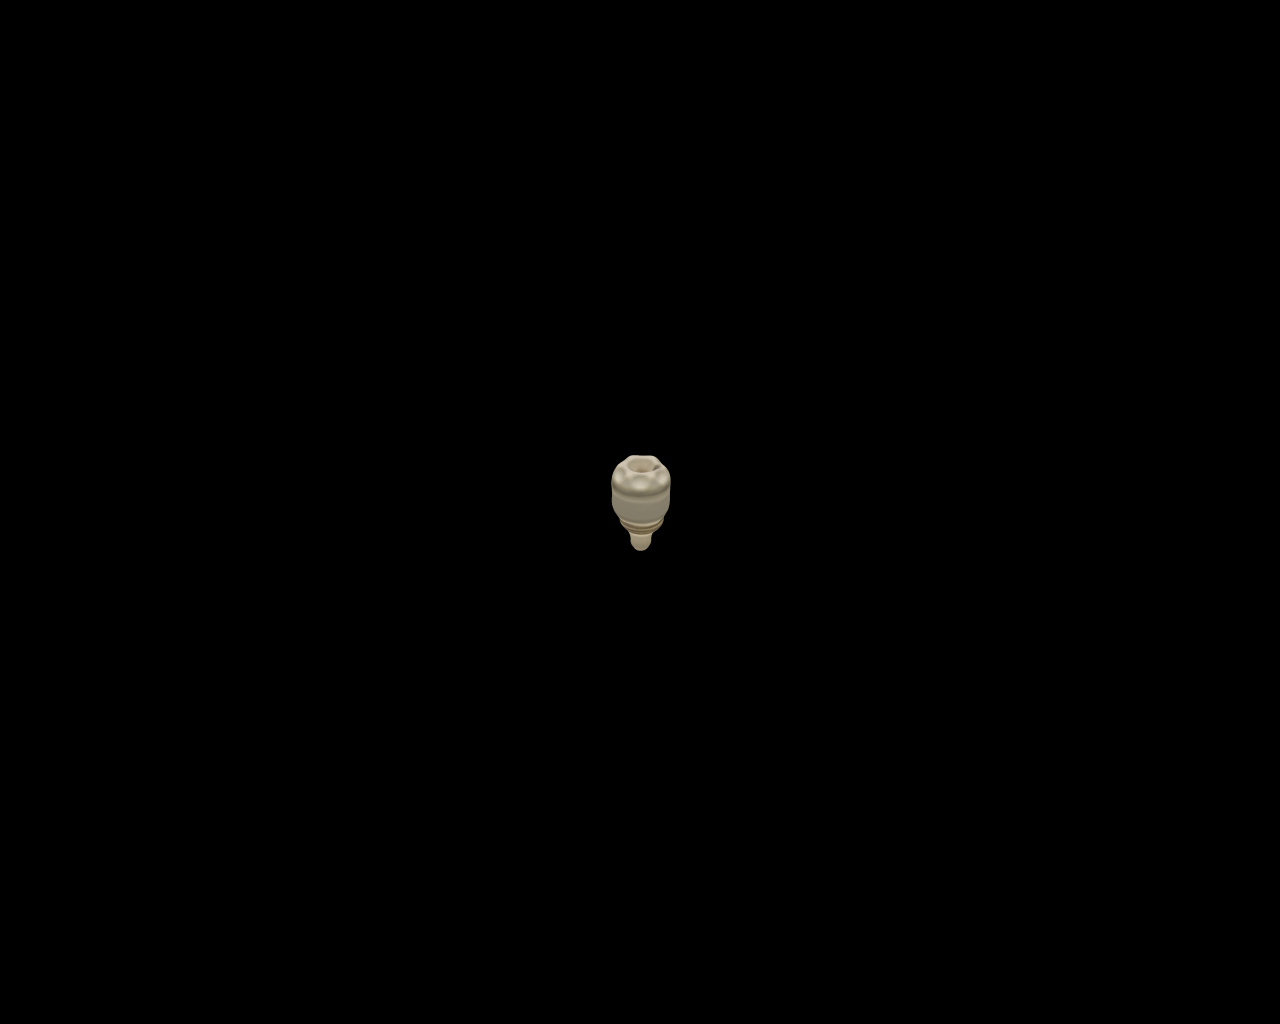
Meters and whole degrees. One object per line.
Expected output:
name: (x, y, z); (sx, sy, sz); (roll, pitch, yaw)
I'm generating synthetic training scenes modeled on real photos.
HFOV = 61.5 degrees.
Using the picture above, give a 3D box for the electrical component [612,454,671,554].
electrical component: (0.001, -0.003, 0.650); (0.035, 0.061, 0.035); (0, 32, 0)
